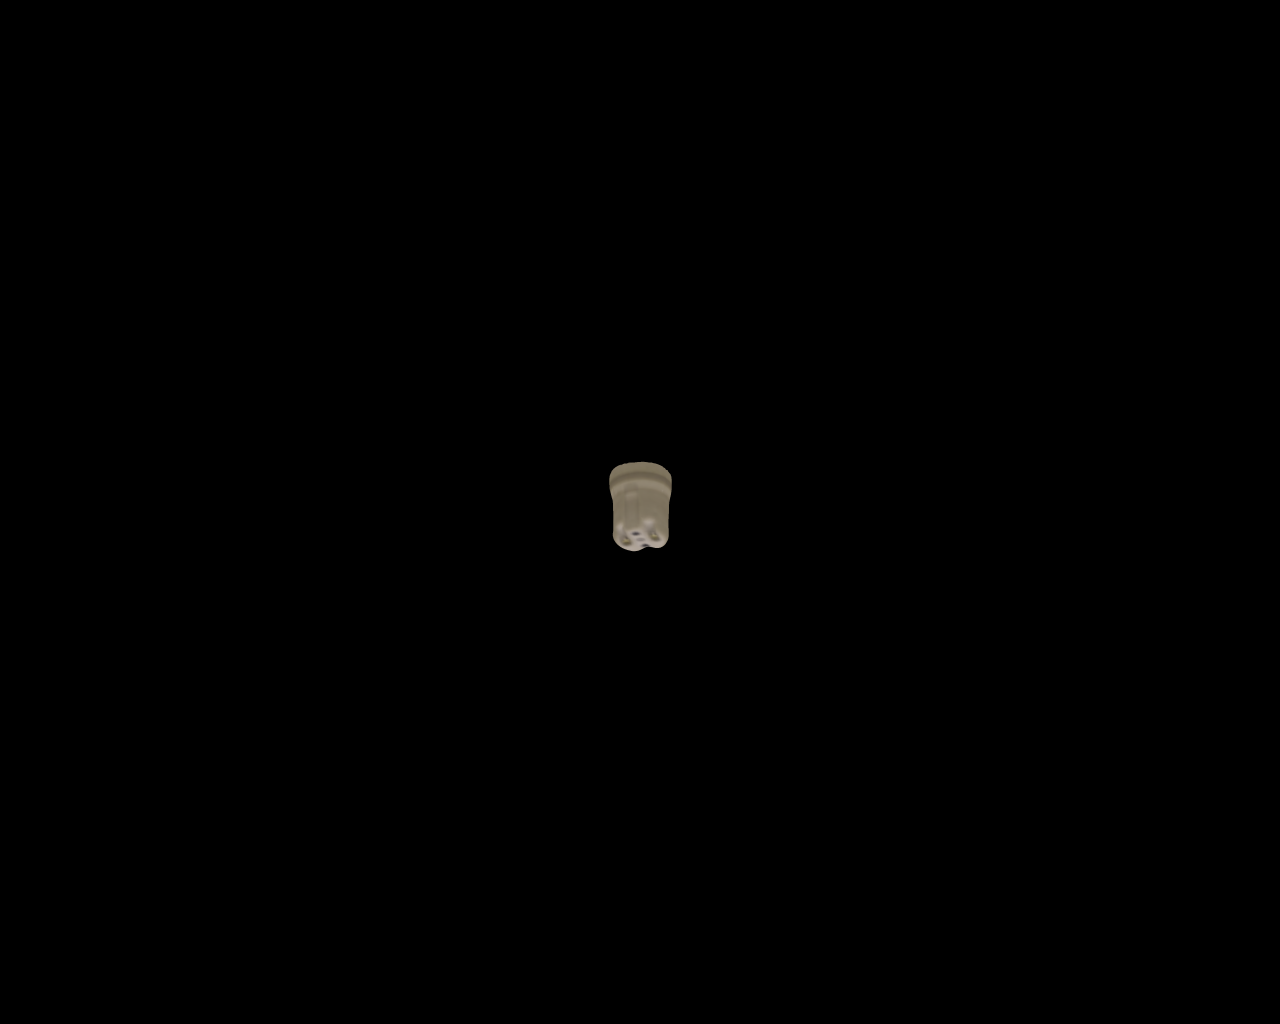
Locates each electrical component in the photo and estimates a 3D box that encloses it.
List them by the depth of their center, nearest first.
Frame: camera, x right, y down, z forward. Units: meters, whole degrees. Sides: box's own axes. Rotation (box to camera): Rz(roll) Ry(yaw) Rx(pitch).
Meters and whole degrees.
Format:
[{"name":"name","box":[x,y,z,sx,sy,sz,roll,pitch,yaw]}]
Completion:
[{"name":"electrical component","box":[0.001,-0.003,0.650,0.040,0.046,0.040,0,-26,0]}]
